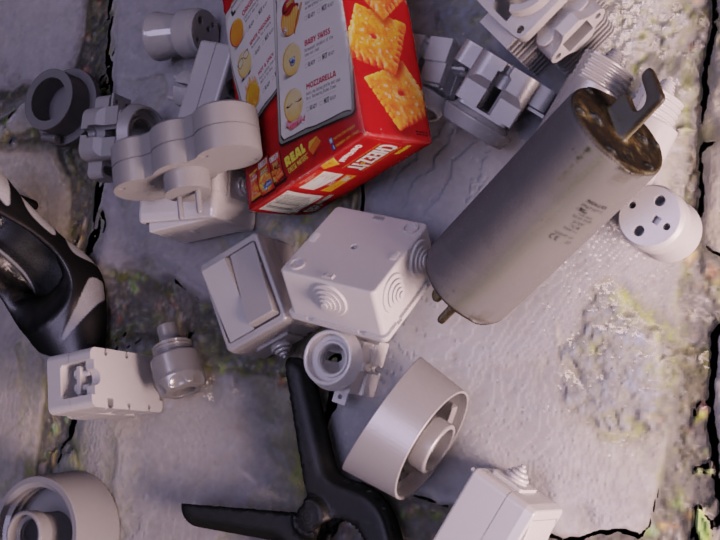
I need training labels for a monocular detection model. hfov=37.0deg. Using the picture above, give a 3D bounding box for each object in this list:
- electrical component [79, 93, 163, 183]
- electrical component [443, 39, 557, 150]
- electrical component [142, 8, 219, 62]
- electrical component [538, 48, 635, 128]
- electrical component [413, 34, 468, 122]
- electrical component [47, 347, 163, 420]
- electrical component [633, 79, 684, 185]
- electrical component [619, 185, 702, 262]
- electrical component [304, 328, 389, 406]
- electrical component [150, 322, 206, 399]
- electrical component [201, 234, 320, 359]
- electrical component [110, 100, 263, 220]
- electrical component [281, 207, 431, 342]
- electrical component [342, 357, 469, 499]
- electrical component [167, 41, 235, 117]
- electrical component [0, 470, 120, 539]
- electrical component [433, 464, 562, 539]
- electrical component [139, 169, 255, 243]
[{"bbox_3d":[-0.213,-0.120,0.972,0.057,0.058,0.078,-1,80,31],"label":"electrical component"},{"bbox_3d":[0.098,-0.126,0.800,0.078,0.058,0.057,32,102,4],"label":"electrical component"},{"bbox_3d":[-0.161,-0.212,0.969,0.055,0.045,0.045,2,81,29],"label":"electrical component"},{"bbox_3d":[0.165,-0.122,0.773,0.043,0.043,0.081,33,97,29],"label":"electrical component"},{"bbox_3d":[0.051,-0.149,0.840,0.066,0.048,0.055,15,80,30],"label":"electrical component"},{"bbox_3d":[-0.219,0.098,0.913,0.056,0.089,0.050,-13,74,26],"label":"electrical component"},{"bbox_3d":[0.197,-0.095,0.749,0.043,0.043,0.081,29,95,30],"label":"electrical component"},{"bbox_3d":[0.203,-0.031,0.727,0.045,0.055,0.045,-6,78,29],"label":"electrical component"},{"bbox_3d":[-0.012,0.070,0.825,0.048,0.055,0.066,16,88,30],"label":"electrical component"},{"bbox_3d":[-0.157,0.075,0.911,0.043,0.043,0.062,-28,67,22],"label":"electrical component"},{"bbox_3d":[-0.081,0.027,0.868,0.062,0.061,0.096,-30,68,21],"label":"electrical component"},{"bbox_3d":[-0.137,-0.076,0.847,0.138,0.052,0.073,-16,73,30],"label":"electrical component"},{"bbox_3d":[0.000,0.000,0.811,0.100,0.048,0.099,13,46,30],"label":"electrical component"},{"bbox_3d":[0.031,0.113,0.772,0.064,0.099,0.099,31,96,24],"label":"electrical component"},{"bbox_3d":[-0.138,-0.155,0.943,0.076,0.047,0.083,16,88,30],"label":"electrical component"},{"bbox_3d":[-0.270,0.228,0.933,0.108,0.060,0.108,-6,78,28],"label":"electrical component"},{"bbox_3d":[0.096,0.180,0.741,0.061,0.062,0.096,33,96,30],"label":"electrical component"},{"bbox_3d":[-0.132,-0.059,0.912,0.096,0.062,0.061,-3,79,28],"label":"electrical component"}]
